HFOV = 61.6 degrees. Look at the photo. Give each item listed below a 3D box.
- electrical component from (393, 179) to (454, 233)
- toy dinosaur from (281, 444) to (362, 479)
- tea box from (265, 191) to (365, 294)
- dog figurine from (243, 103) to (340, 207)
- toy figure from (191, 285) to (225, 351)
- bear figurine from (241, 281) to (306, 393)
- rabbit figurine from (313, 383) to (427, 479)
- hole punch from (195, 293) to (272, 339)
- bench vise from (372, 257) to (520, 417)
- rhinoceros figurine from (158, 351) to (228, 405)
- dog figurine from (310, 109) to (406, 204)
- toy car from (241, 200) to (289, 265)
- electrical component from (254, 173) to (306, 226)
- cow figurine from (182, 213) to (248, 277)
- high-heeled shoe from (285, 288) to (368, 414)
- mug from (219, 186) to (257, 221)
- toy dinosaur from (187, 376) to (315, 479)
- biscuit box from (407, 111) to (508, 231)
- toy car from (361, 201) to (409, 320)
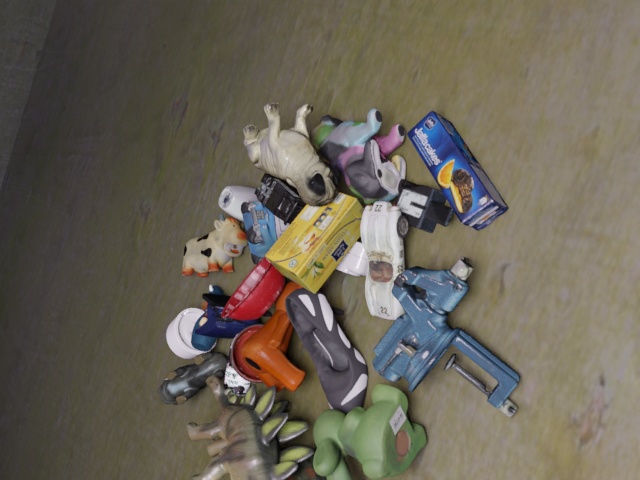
[{"bbox_3d":[0.177,-0.053,0.894,0.119,0.047,0.074,21,95,42],"label":"electrical component"},{"bbox_3d":[-0.030,0.434,0.924,0.192,0.131,0.405,-53,41,-3],"label":"toy dinosaur"},{"bbox_3d":[-0.002,-0.003,0.938,0.169,0.068,0.098,-51,43,-11],"label":"tea box"},{"bbox_3d":[-0.055,-0.124,0.958,0.172,0.121,0.190,-44,61,58],"label":"dog figurine"},{"bbox_3d":[-0.243,0.171,1.198,0.064,0.058,0.154,-47,23,52],"label":"toy figure"},{"bbox_3d":[-0.057,0.171,1.014,0.196,0.132,0.120,-50,9,-33],"label":"bear figurine"},{"bbox_3d":[0.057,0.318,0.838,0.170,0.121,0.159,-12,31,43],"label":"rabbit figurine"},{"bbox_3d":[-0.189,0.168,1.118,0.116,0.142,0.092,11,85,57],"label":"hole punch"},{"bbox_3d":[0.197,0.152,0.787,0.241,0.128,0.223,39,97,19],"label":"bench vise"},{"bbox_3d":[-0.284,0.304,1.185,0.190,0.112,0.073,-34,87,17],"label":"rhinoceros figurine"},{"bbox_3d":[0.047,-0.150,1.000,0.219,0.108,0.191,-7,78,45],"label":"dog figurine"},{"bbox_3d":[-0.102,-0.022,1.095,0.161,0.103,0.109,95,161,-63],"label":"toy car"},{"bbox_3d":[-0.044,-0.068,1.036,0.115,0.134,0.058,45,111,37],"label":"electrical component"},{"bbox_3d":[-0.236,0.014,1.230,0.195,0.085,0.127,-14,77,40],"label":"cow figurine"},{"bbox_3d":[0.004,0.205,0.921,0.086,0.145,0.249,-23,63,37],"label":"high-heeled shoe"},{"bbox_3d":[-0.170,-0.086,1.174,0.110,0.107,0.080,43,107,37],"label":"mug"},{"bbox_3d":[-0.114,0.363,0.908,0.198,0.105,0.472,-43,33,-2],"label":"toy dinosaur"},{"bbox_3d":[0.217,-0.114,0.864,0.063,0.059,0.203,-41,55,27],"label":"biscuit box"},{"bbox_3d":[0.109,0.035,0.899,0.074,0.056,0.201,4,105,43],"label":"toy car"}]
